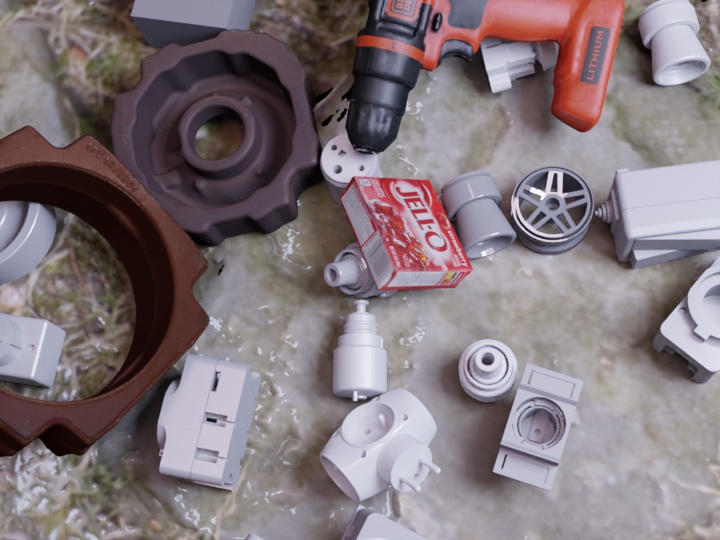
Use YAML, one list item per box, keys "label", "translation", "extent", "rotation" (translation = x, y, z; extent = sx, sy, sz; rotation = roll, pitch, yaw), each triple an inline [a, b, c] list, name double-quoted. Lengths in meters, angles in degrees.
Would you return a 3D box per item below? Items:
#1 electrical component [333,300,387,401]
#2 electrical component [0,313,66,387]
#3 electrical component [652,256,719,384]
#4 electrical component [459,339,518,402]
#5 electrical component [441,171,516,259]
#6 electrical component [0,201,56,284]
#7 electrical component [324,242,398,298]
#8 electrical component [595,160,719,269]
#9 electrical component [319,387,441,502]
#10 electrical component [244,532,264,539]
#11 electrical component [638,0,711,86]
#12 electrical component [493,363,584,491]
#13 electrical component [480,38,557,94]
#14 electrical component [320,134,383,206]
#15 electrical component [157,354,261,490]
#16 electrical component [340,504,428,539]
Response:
- label: "electrical component"
  translation: [0.000, 0.062, 0.807]
  extent: [0.040, 0.040, 0.078]
  rotation: [-1, 73, 7]
- label: "electrical component"
  translation: [-0.275, 0.056, 0.825]
  extent: [0.066, 0.076, 0.047]
  rotation: [7, 75, 10]
- label: "electrical component"
  translation: [0.260, 0.030, 0.775]
  extent: [0.050, 0.055, 0.089]
  rotation: [40, 82, 16]
- label: "electrical component"
  translation: [0.093, 0.071, 0.781]
  extent: [0.043, 0.062, 0.043]
  rotation: [-2, 73, 7]
- label: "electrical component"
  translation: [0.090, -0.042, 0.825]
  extent: [0.045, 0.045, 0.055]
  rotation: [-19, 72, 1]
- label: "electrical component"
  translation: [-0.298, -0.040, 0.865]
  extent: [0.108, 0.060, 0.108]
  rotation: [-2, 73, 6]
- label: "electrical component"
  translation: [0.000, 0.000, 0.811]
  extent: [0.048, 0.062, 0.048]
  rotation: [9, 103, 41]
- label: "electrical component"
  translation: [0.224, -0.039, 0.797]
  extent: [0.096, 0.061, 0.061]
  rotation: [-7, 73, 5]
- label: "electrical component"
  translation: [0.024, 0.131, 0.762]
  extent: [0.077, 0.044, 0.079]
  rotation: [-39, 38, -20]
- label: "electrical component"
  translation: [-0.069, 0.241, 0.761]
  extent: [0.079, 0.043, 0.077]
  rotation: [35, 80, 7]
- label: "electrical component"
  translation: [0.246, -0.179, 0.846]
  extent: [0.045, 0.045, 0.055]
  rotation: [-11, 72, 4]
- label: "electrical component"
  translation: [0.127, 0.113, 0.763]
  extent: [0.042, 0.063, 0.081]
  rotation: [17, 76, 14]
- label: "electrical component"
  translation: [0.126, -0.179, 0.862]
  extent: [0.055, 0.048, 0.066]
  rotation: [-14, 72, 11]
- label: "electrical component"
  translation: [-0.006, -0.077, 0.842]
  extent: [0.045, 0.055, 0.045]
  rotation: [-2, 73, 7]
- label: "electrical component"
  translation: [-0.115, 0.113, 0.801]
  extent: [0.056, 0.050, 0.089]
  rotation: [9, 75, 10]
- label: "electrical component"
  translation: [0.007, 0.267, 0.718]
  extent: [0.105, 0.060, 0.186]
  rotation: [29, 78, -4]
